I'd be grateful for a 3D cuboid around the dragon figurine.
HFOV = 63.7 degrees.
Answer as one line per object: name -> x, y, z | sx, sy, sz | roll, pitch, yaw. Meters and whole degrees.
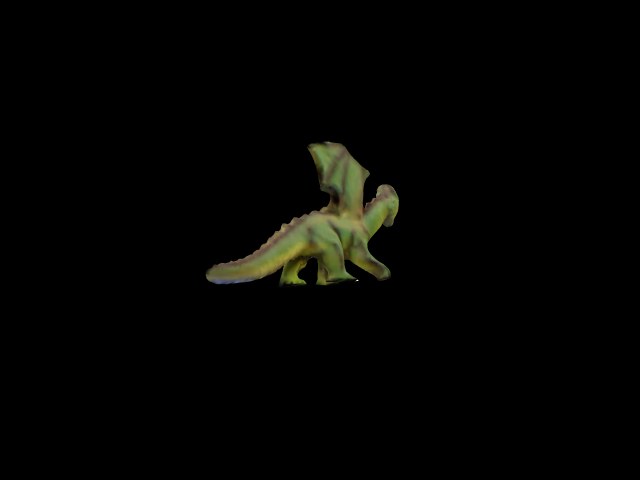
dragon figurine -> 0.003, -0.043, 0.850 | 0.410, 0.244, 0.121 | 6, -10, -43
